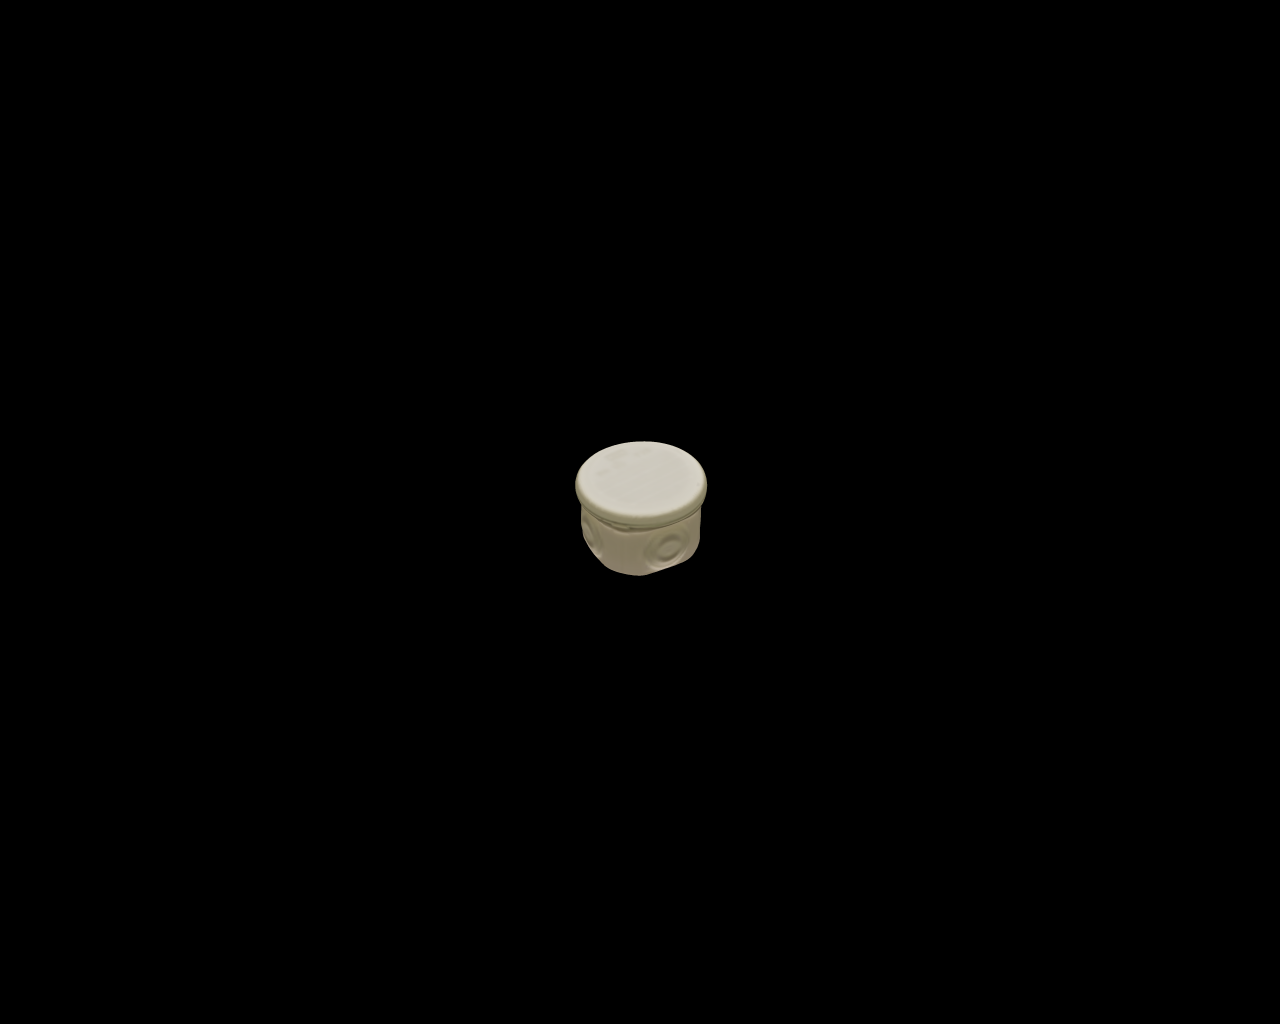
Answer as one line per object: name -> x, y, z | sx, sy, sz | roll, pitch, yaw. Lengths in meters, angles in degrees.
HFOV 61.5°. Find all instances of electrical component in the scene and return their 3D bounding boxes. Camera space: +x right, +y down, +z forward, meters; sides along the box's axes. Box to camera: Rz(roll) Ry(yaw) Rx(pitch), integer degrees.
electrical component -> 0.001, -0.003, 0.650 | 0.080, 0.050, 0.080 | 0, 38, 0
